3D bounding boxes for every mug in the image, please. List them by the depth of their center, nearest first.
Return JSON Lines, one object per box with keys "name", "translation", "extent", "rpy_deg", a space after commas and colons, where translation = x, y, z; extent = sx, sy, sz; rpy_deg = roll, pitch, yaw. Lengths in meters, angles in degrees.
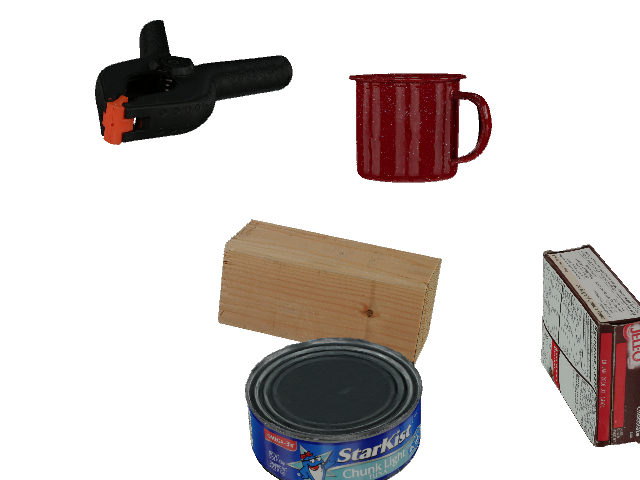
{"name": "mug", "translation": [0.080, -0.090, 0.848], "extent": [0.117, 0.081, 0.093], "rpy_deg": [5, 12, 27]}

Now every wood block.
{"name": "wood block", "translation": [0.009, 0.052, 1.091], "extent": [0.206, 0.091, 0.090], "rpy_deg": [12, 22, 12]}

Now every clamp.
{"name": "clamp", "translation": [-0.109, -0.113, 0.738], "extent": [0.120, 0.039, 0.171], "rpy_deg": [18, 28, 24]}

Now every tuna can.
{"name": "tuna can", "translation": [0.007, 0.084, 0.522], "extent": [0.086, 0.034, 0.086], "rpy_deg": [-2, 26, 1]}

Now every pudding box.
{"name": "pudding box", "translation": [0.177, 0.066, 0.694], "extent": [0.039, 0.090, 0.113], "rpy_deg": [-6, 24, -6]}
